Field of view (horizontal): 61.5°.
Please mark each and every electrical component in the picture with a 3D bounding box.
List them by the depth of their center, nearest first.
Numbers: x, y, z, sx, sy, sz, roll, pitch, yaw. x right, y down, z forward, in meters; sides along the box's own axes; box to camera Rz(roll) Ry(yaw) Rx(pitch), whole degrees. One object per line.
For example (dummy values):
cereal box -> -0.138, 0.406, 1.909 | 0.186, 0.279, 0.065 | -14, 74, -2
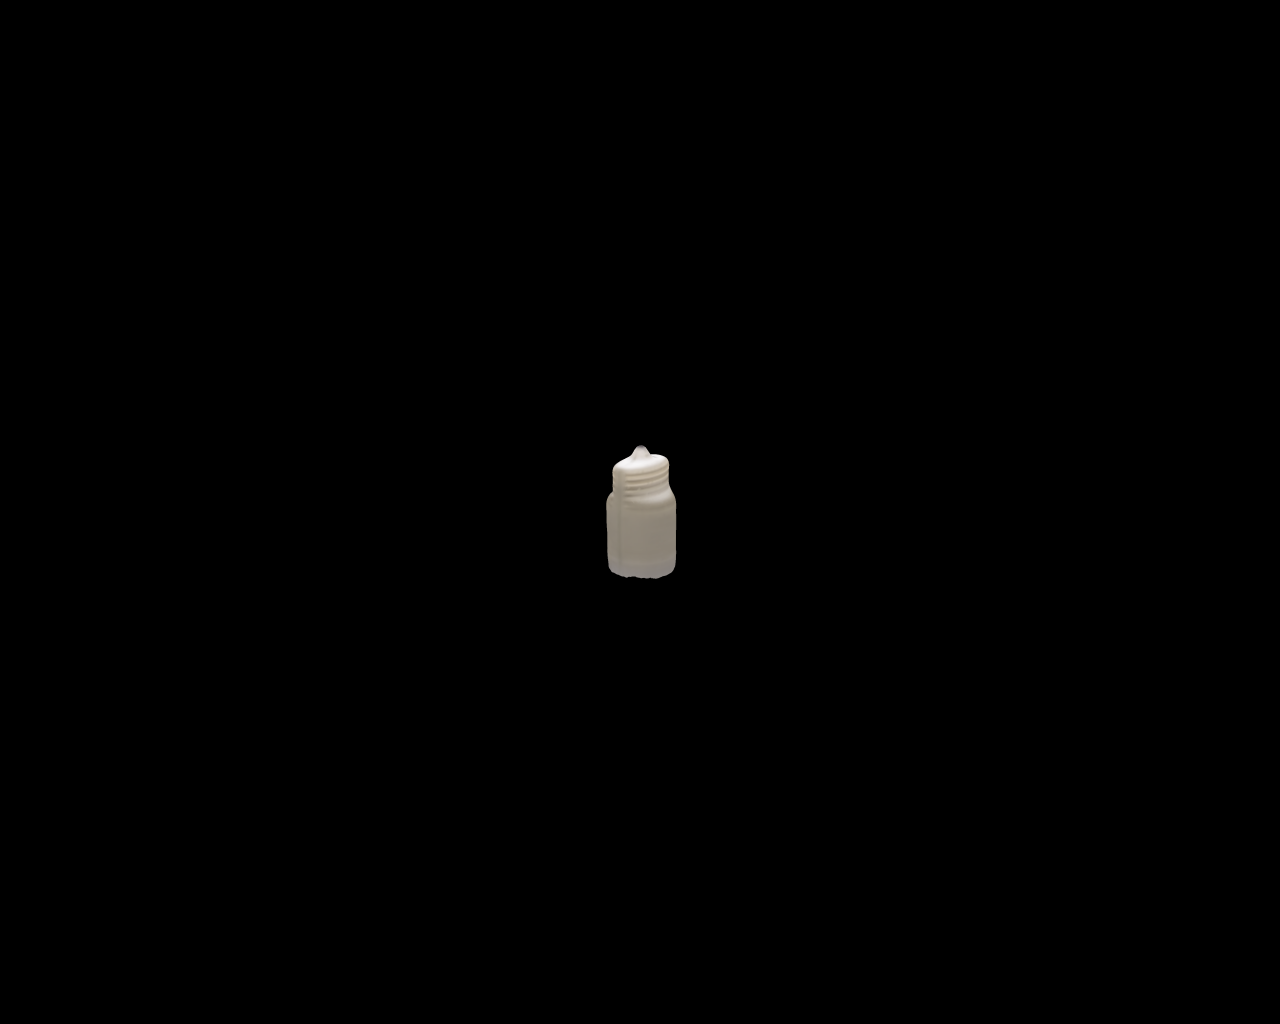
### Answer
electrical component -> 0.001, -0.003, 0.650 | 0.043, 0.080, 0.043 | 0, 18, 0
